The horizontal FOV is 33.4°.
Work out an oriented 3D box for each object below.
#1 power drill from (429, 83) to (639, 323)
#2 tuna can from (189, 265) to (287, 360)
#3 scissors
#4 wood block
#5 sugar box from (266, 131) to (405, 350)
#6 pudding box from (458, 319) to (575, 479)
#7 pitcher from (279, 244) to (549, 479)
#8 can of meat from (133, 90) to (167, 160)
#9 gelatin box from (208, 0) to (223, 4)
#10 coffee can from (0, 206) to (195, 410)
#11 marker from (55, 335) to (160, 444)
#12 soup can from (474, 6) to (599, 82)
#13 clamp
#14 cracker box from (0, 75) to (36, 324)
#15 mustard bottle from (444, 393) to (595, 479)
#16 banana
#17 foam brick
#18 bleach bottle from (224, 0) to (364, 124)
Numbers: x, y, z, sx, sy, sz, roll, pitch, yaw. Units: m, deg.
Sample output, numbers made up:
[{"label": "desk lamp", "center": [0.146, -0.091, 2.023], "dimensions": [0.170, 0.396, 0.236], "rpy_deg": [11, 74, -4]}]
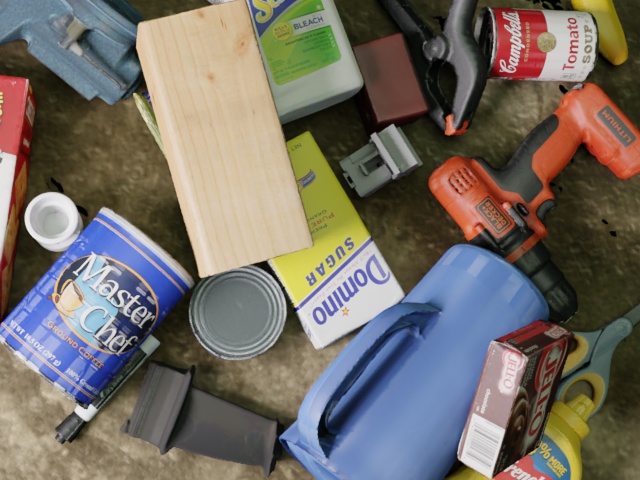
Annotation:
[{"label": "power drill", "center": [0.222, -0.041, 0.992], "dimensions": [0.187, 0.057, 0.184], "rpy_deg": [-39, 88, -11]}, {"label": "tuna can", "center": [-0.074, 0.065, 0.951], "dimensions": [0.086, 0.034, 0.086], "rpy_deg": [1, 81, -7]}, {"label": "scissors", "center": [0.281, 0.103, 0.998], "dimensions": [0.201, 0.016, 0.096], "rpy_deg": [-19, 86, -9]}, {"label": "wood block", "center": [-0.081, -0.080, 0.879], "dimensions": [0.090, 0.091, 0.206], "rpy_deg": [-16, 90, -11]}, {"label": "sugar box", "center": [-0.006, 0.001, 0.963], "dimensions": [0.093, 0.048, 0.176], "rpy_deg": [-31, 84, -9]}, {"label": "pudding box", "center": [0.161, 0.128, 0.871], "dimensions": [0.039, 0.089, 0.113], "rpy_deg": [27, 114, 32]}, {"label": "pitcher", "center": [0.084, 0.117, 0.909], "dimensions": [0.145, 0.149, 0.242], "rpy_deg": [40, 75, -1]}, {"label": "can of meat", "center": [-0.106, -0.104, 0.957], "dimensions": [0.084, 0.057, 0.102], "rpy_deg": [-29, 81, -8]}, {"label": "gelatin box", "center": [-0.050, -0.234, 1.002], "dimensions": [0.089, 0.030, 0.073], "rpy_deg": [33, 78, -4]}, {"label": "coffee can", "center": [-0.190, 0.057, 0.903], "dimensions": [0.103, 0.103, 0.140], "rpy_deg": [40, 79, 0]}, {"label": "marker", "center": [-0.187, 0.130, 0.934], "dimensions": [0.020, 0.020, 0.121], "rpy_deg": [41, 79, 0]}, {"label": "soup can", "center": [0.203, -0.184, 1.007], "dimensions": [0.102, 0.068, 0.068], "rpy_deg": [1, 81, -8]}, {"label": "clamp", "center": [0.120, -0.186, 0.985], "dimensions": [0.039, 0.120, 0.171], "rpy_deg": [-16, 87, -47]}, {"label": "cracker box", "center": [-0.341, -0.038, 0.916], "dimensions": [0.164, 0.072, 0.213], "rpy_deg": [7, 79, -7]}, {"label": "mustard bottle", "center": [0.173, 0.209, 0.943], "dimensions": [0.191, 0.058, 0.096], "rpy_deg": [-44, 79, -10]}, {"label": "banana", "center": [0.272, -0.270, 1.044], "dimensions": [0.069, 0.037, 0.198], "rpy_deg": [5, 81, -6]}, {"label": "foam brick", "center": [0.060, -0.143, 0.985], "dimensions": [0.051, 0.053, 0.078], "rpy_deg": [-18, 85, -11]}, {"label": "bleach bottle", "center": [-0.051, -0.233, 0.952], "dimensions": [0.102, 0.068, 0.251], "rpy_deg": [-22, 89, -11]}]
